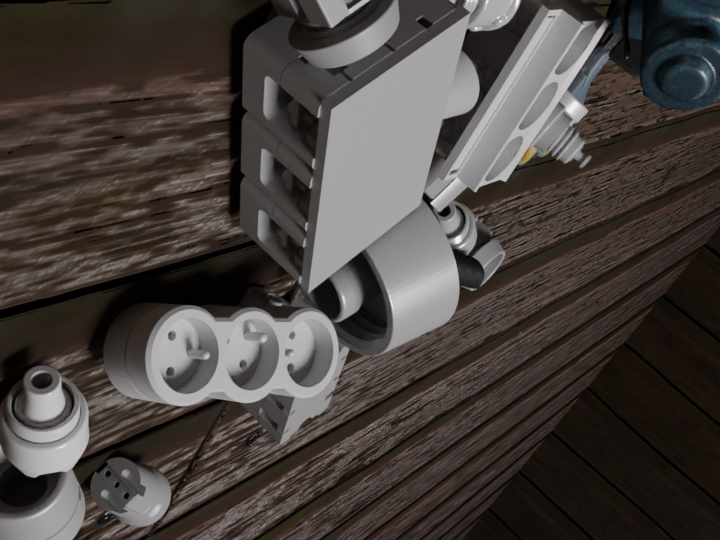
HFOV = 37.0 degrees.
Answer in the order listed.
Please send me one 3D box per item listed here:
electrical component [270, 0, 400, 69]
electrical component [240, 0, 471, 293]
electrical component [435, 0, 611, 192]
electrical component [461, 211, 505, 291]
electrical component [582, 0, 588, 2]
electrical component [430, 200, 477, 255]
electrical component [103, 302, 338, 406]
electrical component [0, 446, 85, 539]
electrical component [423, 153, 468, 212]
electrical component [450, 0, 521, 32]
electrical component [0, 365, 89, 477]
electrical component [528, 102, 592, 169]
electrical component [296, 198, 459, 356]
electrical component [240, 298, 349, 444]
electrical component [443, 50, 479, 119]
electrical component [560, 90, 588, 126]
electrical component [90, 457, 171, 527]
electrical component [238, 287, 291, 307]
[{"bbox_3d":[-0.014,-0.114,0.425,0.048,0.066,0.055,-42,128,-15],"label":"electrical component"},{"bbox_3d":[-0.011,-0.071,0.532,0.089,0.062,0.150,-39,160,-26],"label":"electrical component"},{"bbox_3d":[0.088,-0.117,0.660,0.079,0.063,0.121,-22,149,-54],"label":"electrical component"},{"bbox_3d":[0.084,-0.016,0.873,0.066,0.055,0.048,-36,159,-32],"label":"electrical component"},{"bbox_3d":[0.135,-0.155,0.728,0.040,0.040,0.078,-45,162,-9],"label":"electrical component"},{"bbox_3d":[0.066,-0.034,0.818,0.043,0.043,0.062,-45,161,-7],"label":"electrical component"},{"bbox_3d":[-0.085,0.045,0.605,0.138,0.074,0.052,3,89,-48],"label":"electrical component"},{"bbox_3d":[-0.175,0.117,0.563,0.055,0.055,0.047,-38,156,-28],"label":"electrical component"},{"bbox_3d":[0.059,-0.068,0.739,0.046,0.040,0.040,-44,162,5],"label":"electrical component"},{"bbox_3d":[0.049,-0.144,0.549,0.062,0.048,0.048,-20,148,-43],"label":"electrical component"},{"bbox_3d":[-0.155,0.071,0.527,0.043,0.043,0.062,-35,157,-34],"label":"electrical component"},{"bbox_3d":[0.136,-0.104,0.786,0.040,0.078,0.040,-48,177,-3],"label":"electrical component"},{"bbox_3d":[0.000,0.000,0.641,0.060,0.108,0.108,-30,156,-29],"label":"electrical component"},{"bbox_3d":[-0.050,0.067,0.739,0.050,0.056,0.089,-36,159,-34],"label":"electrical component"},{"bbox_3d":[0.033,-0.098,0.605,0.055,0.045,0.045,-35,158,-34],"label":"electrical component"},{"bbox_3d":[0.145,-0.119,0.829,0.046,0.040,0.040,-46,163,13],"label":"electrical component"},{"bbox_3d":[-0.150,0.143,0.700,0.040,0.040,0.046,-45,156,-8],"label":"electrical component"},{"bbox_3d":[-0.069,0.044,0.674,0.065,0.044,0.044,-59,160,17],"label":"electrical component"}]
